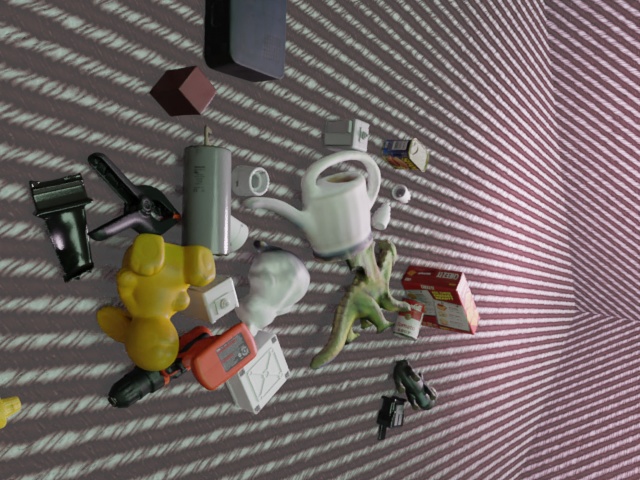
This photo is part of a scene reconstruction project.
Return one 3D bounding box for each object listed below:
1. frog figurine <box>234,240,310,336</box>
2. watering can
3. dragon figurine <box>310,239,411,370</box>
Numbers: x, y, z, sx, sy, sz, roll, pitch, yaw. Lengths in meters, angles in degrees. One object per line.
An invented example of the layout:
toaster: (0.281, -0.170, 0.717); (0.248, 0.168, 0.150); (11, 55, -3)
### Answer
frog figurine: (-0.090, 0.098, 0.930); (0.134, 0.123, 0.163); (78, 25, -52)
watering can: (0.003, -0.053, 1.051); (0.352, 0.104, 0.221); (-27, 117, -34)
dragon figurine: (0.082, 0.105, 1.191); (0.414, 0.121, 0.242); (-22, 95, -51)
